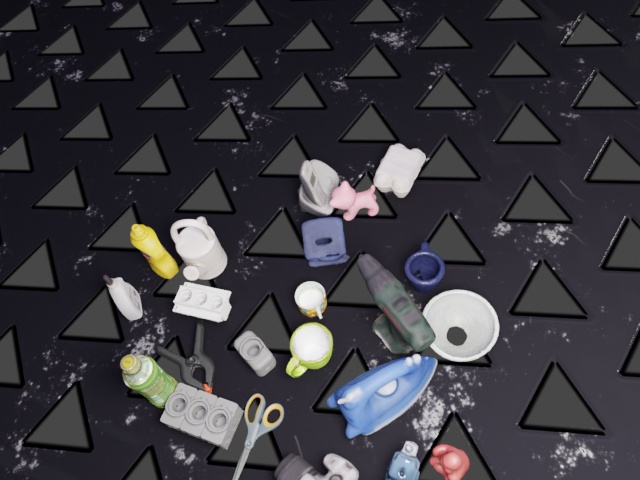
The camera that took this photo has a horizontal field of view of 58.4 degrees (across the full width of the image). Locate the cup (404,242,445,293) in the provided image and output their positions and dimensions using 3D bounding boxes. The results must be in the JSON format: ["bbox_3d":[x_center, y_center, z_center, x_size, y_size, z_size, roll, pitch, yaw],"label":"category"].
[{"bbox_3d":[0.244,0.073,1.343,0.091,0.095,0.118,0,59,8],"label":"cup"}]

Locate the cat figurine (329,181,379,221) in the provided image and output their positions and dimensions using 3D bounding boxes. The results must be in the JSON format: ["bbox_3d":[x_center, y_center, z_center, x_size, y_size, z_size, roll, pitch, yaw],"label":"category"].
[{"bbox_3d":[0.084,-0.108,1.461,0.128,0.118,0.067,-15,58,-1],"label":"cat figurine"}]

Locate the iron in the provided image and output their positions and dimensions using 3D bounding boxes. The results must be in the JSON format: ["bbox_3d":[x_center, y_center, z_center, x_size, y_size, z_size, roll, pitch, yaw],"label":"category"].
[{"bbox_3d":[0.141,0.296,1.194,0.258,0.142,0.118,-31,60,-11],"label":"iron"}]

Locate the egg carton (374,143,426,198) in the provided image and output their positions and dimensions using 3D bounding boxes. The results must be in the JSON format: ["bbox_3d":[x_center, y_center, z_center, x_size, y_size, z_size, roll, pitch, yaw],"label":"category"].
[{"bbox_3d":[0.210,-0.187,1.519,0.107,0.069,0.150,20,64,18],"label":"egg carton"}]

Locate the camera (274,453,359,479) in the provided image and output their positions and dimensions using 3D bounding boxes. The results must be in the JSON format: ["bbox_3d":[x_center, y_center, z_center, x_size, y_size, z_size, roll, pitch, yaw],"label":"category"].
[{"bbox_3d":[-0.014,0.474,1.132,0.136,0.101,0.143,34,69,24],"label":"camera"}]

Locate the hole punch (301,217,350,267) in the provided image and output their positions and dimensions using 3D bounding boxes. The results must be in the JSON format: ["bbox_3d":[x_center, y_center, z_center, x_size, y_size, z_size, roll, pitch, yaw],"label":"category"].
[{"bbox_3d":[0.013,0.005,1.417,0.108,0.091,0.101,-8,58,3],"label":"hole punch"}]

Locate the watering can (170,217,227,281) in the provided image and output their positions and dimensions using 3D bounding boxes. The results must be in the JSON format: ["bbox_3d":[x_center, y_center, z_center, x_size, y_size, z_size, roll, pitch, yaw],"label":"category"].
[{"bbox_3d":[-0.296,0.017,1.392,0.101,0.194,0.172,-23,59,-6],"label":"watering can"}]

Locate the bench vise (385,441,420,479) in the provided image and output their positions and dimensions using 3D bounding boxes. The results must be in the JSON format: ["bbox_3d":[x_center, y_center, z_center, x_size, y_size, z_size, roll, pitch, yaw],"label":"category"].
[{"bbox_3d":[0.124,0.467,1.047,0.121,0.220,0.207,1,59,8],"label":"bench vise"}]

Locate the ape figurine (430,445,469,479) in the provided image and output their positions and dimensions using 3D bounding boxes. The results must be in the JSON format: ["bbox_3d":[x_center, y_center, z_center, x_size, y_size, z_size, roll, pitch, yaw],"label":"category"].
[{"bbox_3d":[0.257,0.437,1.123,0.076,0.092,0.078,-7,58,4],"label":"ape figurine"}]

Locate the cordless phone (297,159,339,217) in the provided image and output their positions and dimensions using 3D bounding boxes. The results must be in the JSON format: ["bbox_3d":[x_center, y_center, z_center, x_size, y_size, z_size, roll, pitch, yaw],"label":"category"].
[{"bbox_3d":[-0.011,-0.161,1.466,0.094,0.185,0.147,4,60,10],"label":"cordless phone"}]

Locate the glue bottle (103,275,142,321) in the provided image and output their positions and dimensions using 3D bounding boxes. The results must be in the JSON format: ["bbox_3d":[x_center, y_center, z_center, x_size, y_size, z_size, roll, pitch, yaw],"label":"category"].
[{"bbox_3d":[-0.474,0.125,1.362,0.037,0.173,0.078,-17,58,-2],"label":"glue bottle"}]

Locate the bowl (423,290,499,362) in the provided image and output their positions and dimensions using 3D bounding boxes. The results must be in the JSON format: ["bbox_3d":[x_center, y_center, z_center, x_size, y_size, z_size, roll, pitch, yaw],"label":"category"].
[{"bbox_3d":[0.307,0.199,1.270,0.167,0.075,0.167,-3,59,6],"label":"bowl"}]

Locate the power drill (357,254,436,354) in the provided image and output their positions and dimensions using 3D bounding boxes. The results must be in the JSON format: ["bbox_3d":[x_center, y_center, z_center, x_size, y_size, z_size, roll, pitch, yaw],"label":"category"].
[{"bbox_3d":[0.157,0.157,1.237,0.076,0.209,0.229,-34,60,-12],"label":"power drill"}]
